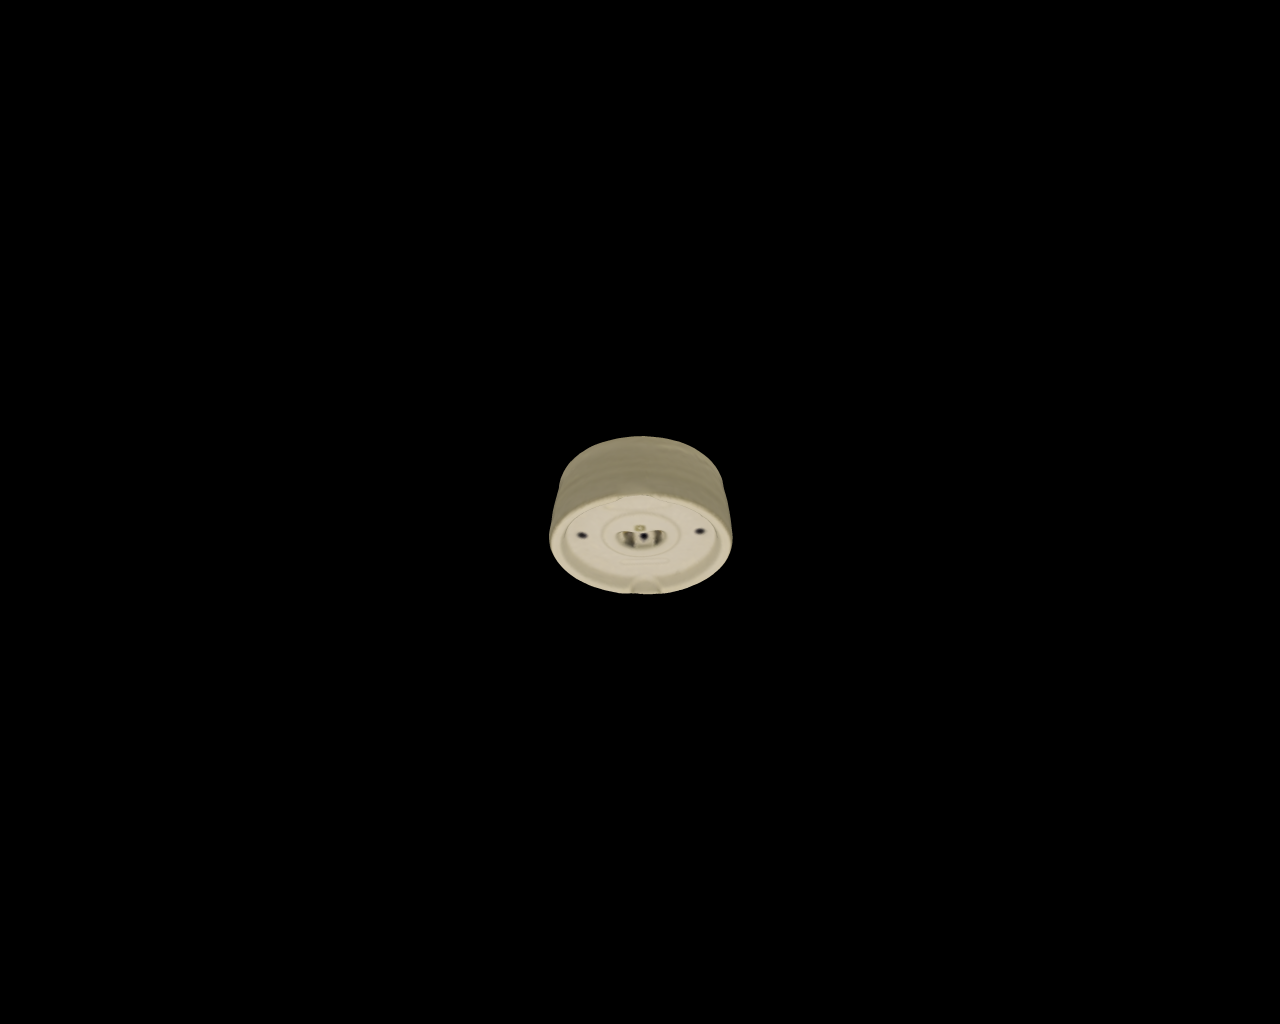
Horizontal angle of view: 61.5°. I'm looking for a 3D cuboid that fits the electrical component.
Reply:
[{"bbox_3d":[0.001,-0.003,0.650,0.108,0.060,0.108,0,-36,0],"label":"electrical component"}]
